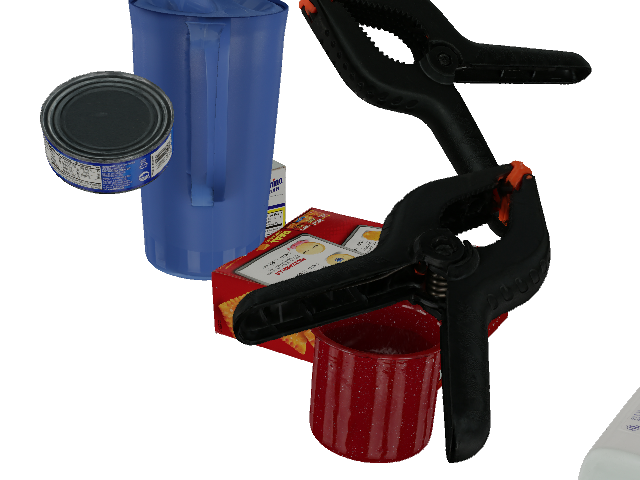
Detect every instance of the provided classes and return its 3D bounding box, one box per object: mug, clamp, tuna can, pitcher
[{"bbox_3d":[0.039,0.086,0.703,0.093,0.081,0.117,9,22,13],"label":"mug"},{"bbox_3d":[0.077,-0.102,0.711,0.210,0.164,0.036,26,-31,-10],"label":"clamp"},{"bbox_3d":[-0.139,-0.071,0.703,0.086,0.086,0.034,0,-41,-7],"label":"tuna can"},{"bbox_3d":[-0.099,-0.089,0.923,0.145,0.243,0.148,20,27,36],"label":"pitcher"},{"bbox_3d":[0.059,0.023,0.478,0.120,0.039,0.171,38,56,24],"label":"clamp"}]

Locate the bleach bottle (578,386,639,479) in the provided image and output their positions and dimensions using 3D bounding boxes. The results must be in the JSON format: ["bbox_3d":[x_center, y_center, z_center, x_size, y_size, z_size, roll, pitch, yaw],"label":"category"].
[{"bbox_3d":[0.244,0.102,0.630,0.103,0.068,0.250,18,29,31],"label":"bleach bottle"}]

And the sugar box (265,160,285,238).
[{"bbox_3d":[-0.077,-0.008,1.158,0.048,0.176,0.093,-17,29,-30],"label":"sugar box"}]

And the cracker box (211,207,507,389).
[{"bbox_3d":[0.038,0.048,0.934,0.214,0.072,0.163,14,29,29],"label":"cracker box"}]
